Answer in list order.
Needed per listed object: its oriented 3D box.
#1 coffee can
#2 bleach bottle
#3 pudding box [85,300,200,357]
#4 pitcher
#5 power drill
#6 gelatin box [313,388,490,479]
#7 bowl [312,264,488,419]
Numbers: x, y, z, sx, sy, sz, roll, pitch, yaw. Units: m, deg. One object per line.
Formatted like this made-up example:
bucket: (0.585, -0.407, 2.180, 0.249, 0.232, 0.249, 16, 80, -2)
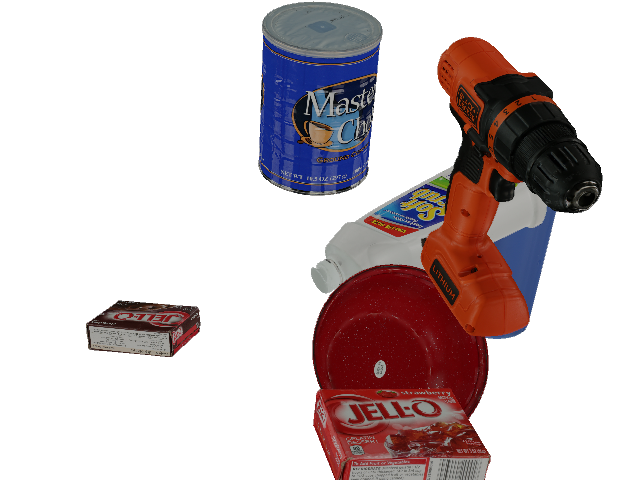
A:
coffee can: (-0.002, -0.126, 0.944, 0.103, 0.140, 0.103, 3, 35, -2)
bleach bottle: (0.106, -0.009, 1.099, 0.250, 0.068, 0.103, -27, 44, -21)
pudding box: (-0.215, 0.107, 1.301, 0.114, 0.039, 0.090, 1, 15, 16)
pitcher: (0.220, 0.001, 1.350, 0.149, 0.243, 0.145, 4, 25, -1)
power drill: (0.127, -0.025, 0.747, 0.057, 0.188, 0.184, -6, 39, -16)
gelatin box: (0.046, 0.117, 0.632, 0.089, 0.030, 0.073, 2, 23, -14)
bowl: (0.058, 0.103, 0.905, 0.162, 0.162, 0.055, 0, 4, 23)
